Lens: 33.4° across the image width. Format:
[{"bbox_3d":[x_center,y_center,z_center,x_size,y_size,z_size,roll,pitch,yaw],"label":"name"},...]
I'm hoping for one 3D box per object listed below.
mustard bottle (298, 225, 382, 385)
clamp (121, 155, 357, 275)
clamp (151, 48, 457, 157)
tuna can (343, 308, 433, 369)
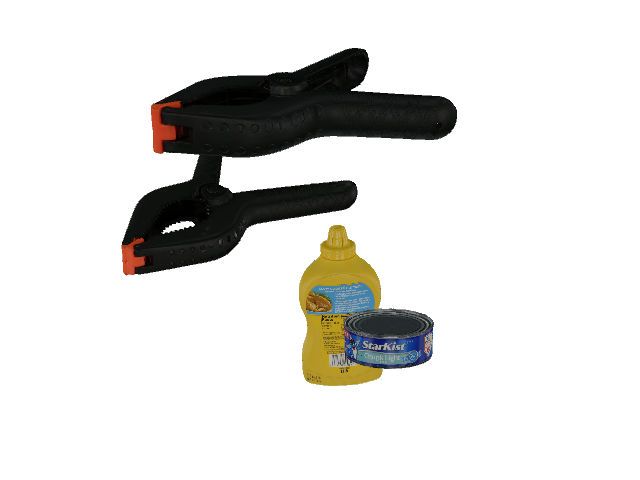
[{"bbox_3d":[0.023,0.074,1.251,0.096,0.192,0.058,-3,21,0],"label":"mustard bottle"},{"bbox_3d":[-0.095,-0.034,0.904,0.165,0.036,0.209,31,44,34],"label":"clamp"},{"bbox_3d":[-0.019,-0.082,0.630,0.171,0.039,0.120,-5,22,-17],"label":"clamp"},{"bbox_3d":[0.065,0.093,1.018,0.086,0.034,0.086,-1,13,0],"label":"tuna can"}]
